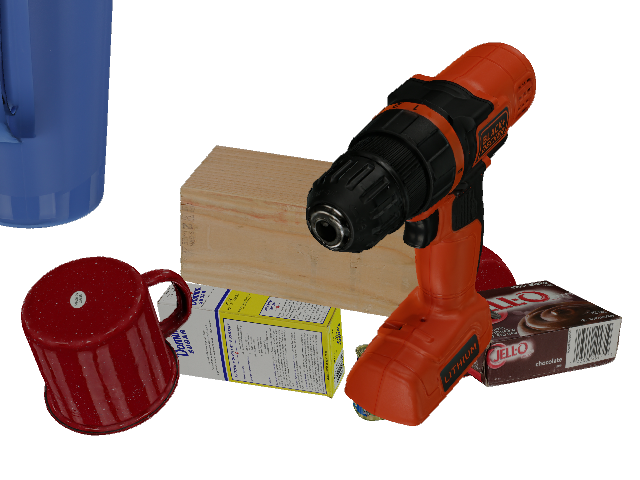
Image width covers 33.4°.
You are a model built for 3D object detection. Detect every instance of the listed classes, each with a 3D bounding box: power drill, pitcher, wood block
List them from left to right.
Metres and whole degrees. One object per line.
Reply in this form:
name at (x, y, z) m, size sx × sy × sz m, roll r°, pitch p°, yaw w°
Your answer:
pitcher at (-0.215, -0.131, 0.773) m, size 0.145 × 0.243 × 0.148 m, roll 27°, pitch 34°, yaw 37°
wood block at (-0.002, -0.007, 0.870) m, size 0.206 × 0.090 × 0.090 m, roll 9°, pitch 29°, yaw 11°
power drill at (0.052, 0.006, 0.565) m, size 0.057 × 0.188 × 0.184 m, roll 24°, pitch 42°, yaw 26°

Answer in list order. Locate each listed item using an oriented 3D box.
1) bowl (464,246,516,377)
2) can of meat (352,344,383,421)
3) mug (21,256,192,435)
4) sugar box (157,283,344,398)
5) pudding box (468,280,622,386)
bowl at (0.165, 0.068, 1.154) m, size 0.161 × 0.162 × 0.055 m, roll 0°, pitch -5°, yaw -40°
can of meat at (0.094, 0.182, 1.382) m, size 0.102 × 0.084 × 0.057 m, roll -3°, pitch 24°, yaw -17°
mug at (-0.135, 0.060, 0.699) m, size 0.117 × 0.081 × 0.093 m, roll -30°, pitch 47°, yaw -22°
sugar box at (-0.067, 0.096, 1.049) m, size 0.176 × 0.093 × 0.048 m, roll 9°, pitch 36°, yaw 18°
pudding box at (0.141, 0.064, 0.761) m, size 0.113 × 0.039 × 0.090 m, roll -5°, pitch 18°, yaw -24°
